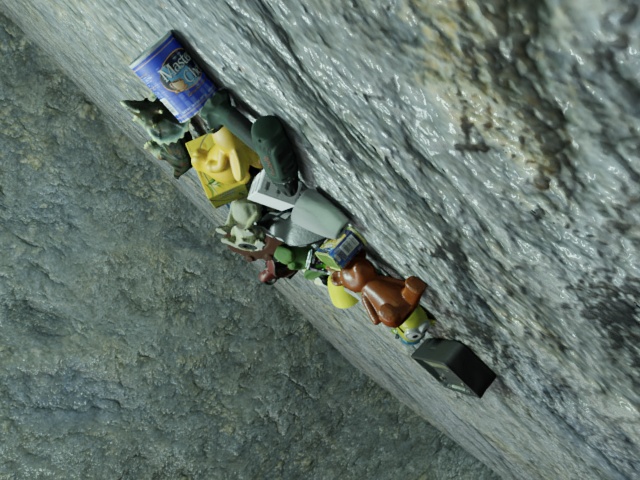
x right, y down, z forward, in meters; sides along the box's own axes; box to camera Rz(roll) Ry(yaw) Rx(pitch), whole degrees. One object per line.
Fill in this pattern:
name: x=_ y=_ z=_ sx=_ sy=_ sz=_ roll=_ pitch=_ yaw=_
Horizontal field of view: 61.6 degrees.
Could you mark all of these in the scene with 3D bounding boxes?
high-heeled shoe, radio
high-heeled shoe: x=-0.042 y=-0.029 z=1.273 sx=0.249 sy=0.086 sz=0.145 roll=8 pitch=-177 yaw=27
radio: x=0.326 y=0.313 z=1.329 sx=0.131 sy=0.073 sz=0.229 roll=43 pitch=169 yaw=-2

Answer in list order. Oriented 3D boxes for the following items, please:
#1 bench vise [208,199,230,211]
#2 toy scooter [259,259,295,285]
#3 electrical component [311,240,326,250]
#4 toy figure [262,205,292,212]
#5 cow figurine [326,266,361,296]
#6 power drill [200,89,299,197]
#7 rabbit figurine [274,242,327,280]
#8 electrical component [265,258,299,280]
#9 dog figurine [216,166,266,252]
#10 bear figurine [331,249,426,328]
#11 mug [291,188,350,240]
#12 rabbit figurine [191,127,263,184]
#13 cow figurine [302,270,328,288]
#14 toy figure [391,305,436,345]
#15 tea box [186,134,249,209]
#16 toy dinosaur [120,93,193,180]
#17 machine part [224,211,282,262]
bench vise: x=-0.266 y=-0.131 z=1.550 sx=0.240 sy=0.129 sz=0.224 roll=65 pitch=172 yaw=-11
toy scooter: x=-0.113 y=0.062 z=1.644 sx=0.075 sy=0.184 sz=0.135 roll=56 pitch=173 yaw=34
electrical component: x=-0.003 y=-0.004 z=1.356 sx=0.119 sy=0.048 sz=0.075 roll=42 pitch=169 yaw=4
toy figure: x=-0.128 y=-0.096 z=1.424 sx=0.155 sy=0.058 sz=0.064 roll=30 pitch=173 yaw=44
cow figurine: x=0.106 y=0.105 z=1.296 sx=0.127 sy=0.085 sz=0.195 roll=47 pitch=171 yaw=-26
power drill: x=-0.132 y=-0.188 z=1.054 sx=0.207 sy=0.086 sz=0.232 roll=44 pitch=168 yaw=14
rabbit figurine: x=-0.027 y=0.055 z=1.490 sx=0.170 sy=0.121 sz=0.159 roll=25 pitch=157 yaw=13
electrical component: x=-0.116 y=0.061 z=1.756 sx=0.115 sy=0.134 sz=0.058 roll=39 pitch=168 yaw=28
dog figurine: x=-0.182 y=-0.081 z=1.396 sx=0.121 sy=0.190 sz=0.172 roll=9 pitch=157 yaw=4
bear figurine: x=0.117 y=0.093 z=1.151 sx=0.196 sy=0.120 sz=0.131 roll=44 pitch=166 yaw=21
mug: x=0.008 y=-0.044 z=1.116 sx=0.107 sy=0.080 sz=0.109 roll=34 pitch=-175 yaw=17
rabbit figurine: x=-0.204 y=-0.197 z=1.188 sx=0.162 sy=0.122 sz=0.173 roll=46 pitch=151 yaw=17
cow figurine: x=0.001 y=0.088 z=1.625 sx=0.098 sy=0.068 sz=0.167 roll=23 pitch=161 yaw=44
toy figure: x=0.217 y=0.206 z=1.301 sx=0.089 sy=0.082 sz=0.180 roll=38 pitch=170 yaw=15
tea box: x=-0.250 y=-0.174 z=1.313 sx=0.170 sy=0.098 sz=0.068 roll=62 pitch=175 yaw=20
toy dinosaur: x=-0.402 y=-0.267 z=1.482 sx=0.192 sy=0.131 sz=0.404 roll=41 pitch=163 yaw=30
machine part: x=-0.183 y=-0.016 z=1.517 sx=0.179 sy=0.179 sz=0.056 roll=50 pitch=-153 yaw=-30
